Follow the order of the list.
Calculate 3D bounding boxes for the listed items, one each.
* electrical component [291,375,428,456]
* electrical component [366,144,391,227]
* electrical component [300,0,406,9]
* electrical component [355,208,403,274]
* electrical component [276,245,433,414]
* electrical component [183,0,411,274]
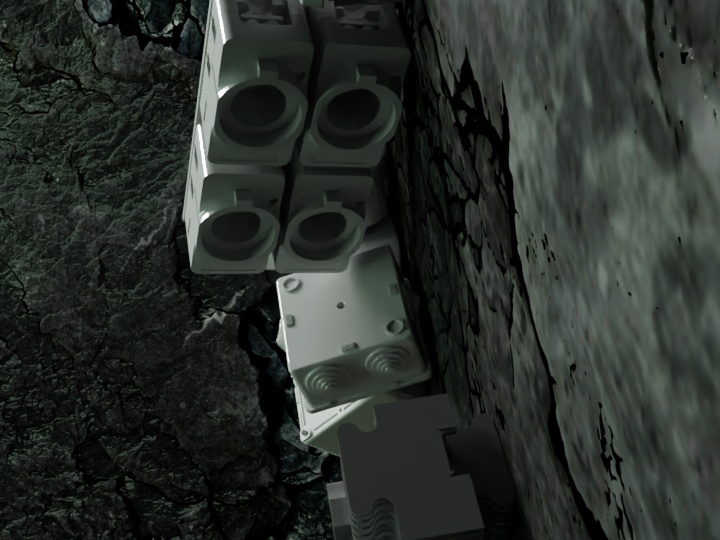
[{"bbox_3d":[0.007,0.085,0.770,0.061,0.096,0.061,28,-144,-38],"label":"electrical component"},{"bbox_3d":[-0.017,-0.065,0.781,0.080,0.080,0.051,-105,3,-59],"label":"electrical component"},{"bbox_3d":[-0.006,-0.169,0.567,0.078,0.057,0.058,109,152,-81],"label":"electrical component"},{"bbox_3d":[0.000,0.000,0.831,0.108,0.056,0.108,-106,8,-59],"label":"electrical component"},{"bbox_3d":[-0.006,0.037,0.720,0.048,0.100,0.099,67,-172,-47],"label":"electrical component"},{"bbox_3d":[-0.044,-0.075,0.651,0.186,0.105,0.060,107,156,-46],"label":"electrical component"}]
